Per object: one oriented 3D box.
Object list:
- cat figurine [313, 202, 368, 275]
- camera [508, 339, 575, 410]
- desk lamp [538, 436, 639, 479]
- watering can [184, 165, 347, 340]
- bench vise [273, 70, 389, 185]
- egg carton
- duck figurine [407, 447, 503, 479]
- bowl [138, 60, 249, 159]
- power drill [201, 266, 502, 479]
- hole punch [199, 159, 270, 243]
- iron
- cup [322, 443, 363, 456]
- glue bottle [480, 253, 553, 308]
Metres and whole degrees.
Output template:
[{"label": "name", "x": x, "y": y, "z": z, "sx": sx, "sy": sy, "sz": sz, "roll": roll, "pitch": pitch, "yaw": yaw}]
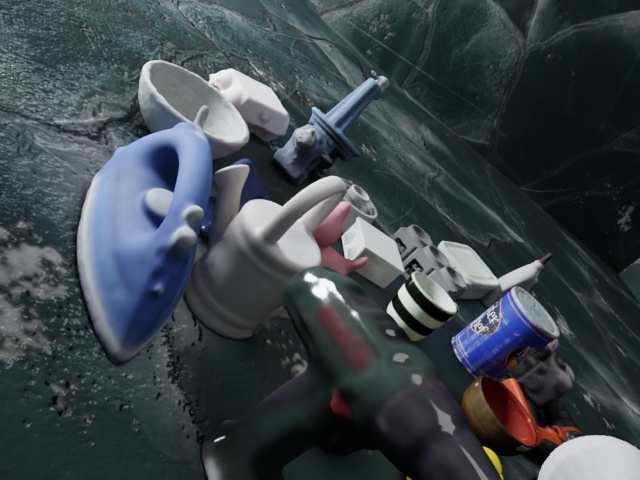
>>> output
[{"label": "cat figurine", "x": 0.007, "y": 0.003, "z": 0.764, "sx": 0.128, "sy": 0.117, "sz": 0.067, "roll": 45, "pitch": 24, "yaw": 3}, {"label": "camera", "x": 0.407, "y": 0.215, "z": 1.066, "sx": 0.143, "sy": 0.100, "sz": 0.137, "roll": 49, "pitch": 25, "yaw": 12}, {"label": "desk lamp", "x": 0.226, "y": 0.295, "z": 0.516, "sx": 0.118, "sy": 0.213, "sz": 0.204, "roll": 47, "pitch": 24, "yaw": 8}, {"label": "watering can", "x": -0.052, "y": 0.000, "z": 0.583, "sx": 0.173, "sy": 0.193, "sz": 0.101, "roll": 41, "pitch": 24, "yaw": -7}, {"label": "bench vise", "x": 0.034, "y": -0.191, "z": 0.995, "sx": 0.122, "sy": 0.219, "sz": 0.207, "roll": 40, "pitch": 24, "yaw": -9}, {"label": "egg carton", "x": -0.124, "y": -0.233, "z": 0.999, "sx": 0.151, "sy": 0.069, "sz": 0.107, "roll": 14, "pitch": 38, "yaw": -48}, {"label": "duck figurine", "x": 0.153, "y": 0.256, "z": 0.623, "sx": 0.105, "sy": 0.086, "sz": 0.077, "roll": 33, "pitch": 26, "yaw": -23}, {"label": "bowl", "x": -0.184, "y": -0.164, "z": 0.789, "sx": 0.168, "sy": 0.074, "sz": 0.167, "roll": 35, "pitch": 25, "yaw": -19}, {"label": "power drill", "x": 0.006, "y": 0.142, "z": 0.427, "sx": 0.076, "sy": 0.208, "sz": 0.229, "roll": 18, "pitch": 35, "yaw": -44}, {"label": "hole punch", "x": -0.093, "y": -0.035, "z": 0.703, "sx": 0.101, "sy": 0.091, "sz": 0.109, "roll": 41, "pitch": 24, "yaw": -7}, {"label": "iron", "x": -0.144, "y": -0.023, "z": 0.542, "sx": 0.119, "sy": 0.141, "sz": 0.258, "roll": 28, "pitch": 28, "yaw": -31}, {"label": "cup", "x": 0.050, "y": 0.180, "z": 0.573, "sx": 0.118, "sy": 0.094, "sz": 0.092, "roll": 42, "pitch": 24, "yaw": -4}, {"label": "glue bottle", "x": 0.421, "y": 0.086, "z": 1.208, "sx": 0.078, "sy": 0.173, "sz": 0.037, "roll": 25, "pitch": 30, "yaw": -35}]
